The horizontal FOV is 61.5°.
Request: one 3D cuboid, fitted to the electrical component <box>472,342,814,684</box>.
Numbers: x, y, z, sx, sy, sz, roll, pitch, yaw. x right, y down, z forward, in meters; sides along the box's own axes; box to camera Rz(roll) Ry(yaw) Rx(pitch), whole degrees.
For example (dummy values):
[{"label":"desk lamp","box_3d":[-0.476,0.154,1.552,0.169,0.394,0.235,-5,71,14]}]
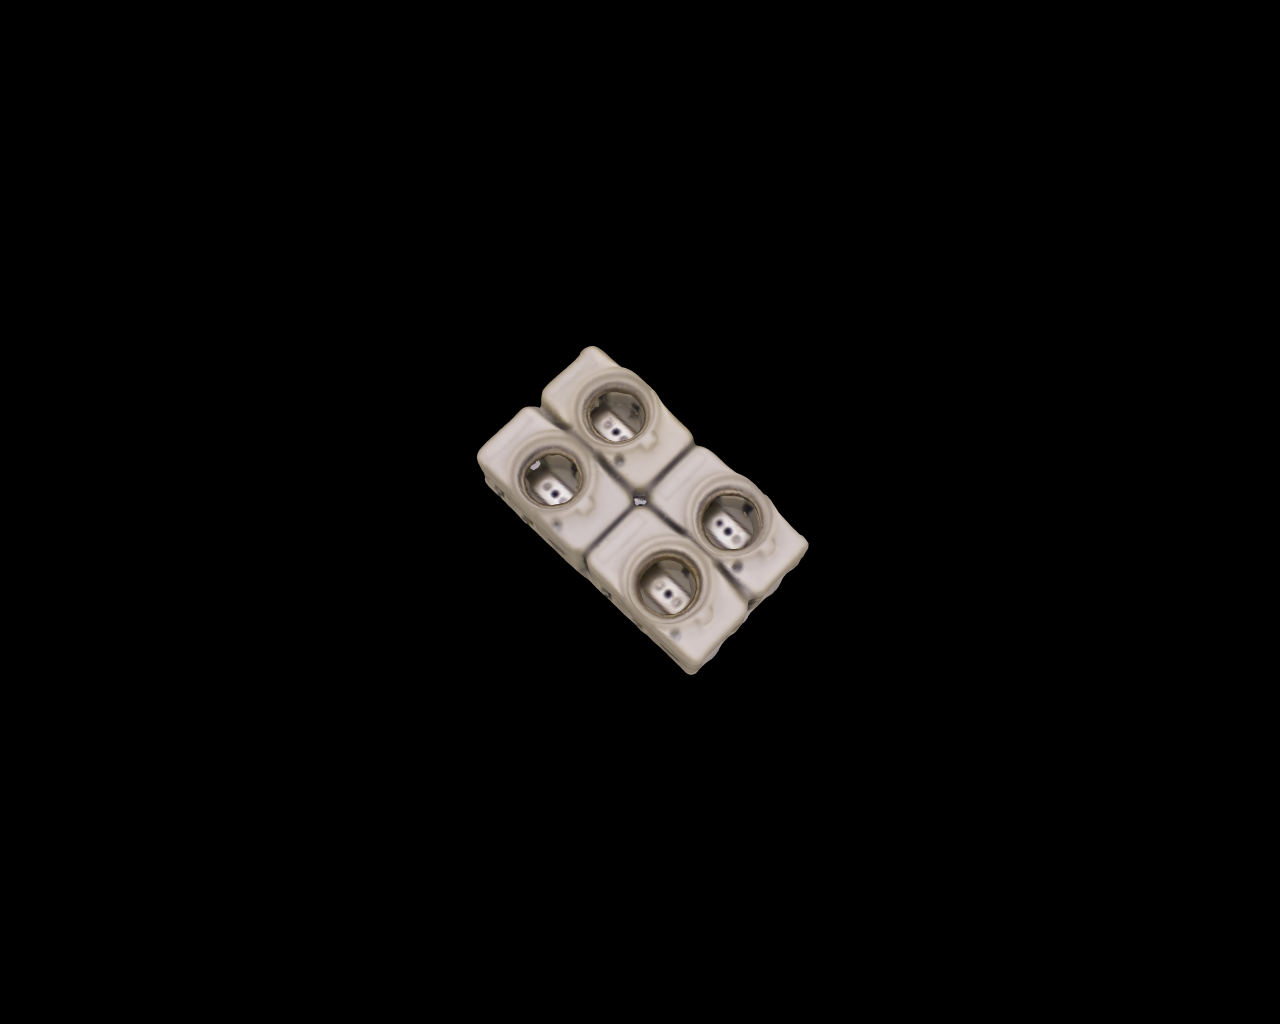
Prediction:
[{"label":"electrical component","box_3d":[0.001,-0.003,0.650,0.186,0.105,0.060,43,-12,11]}]
